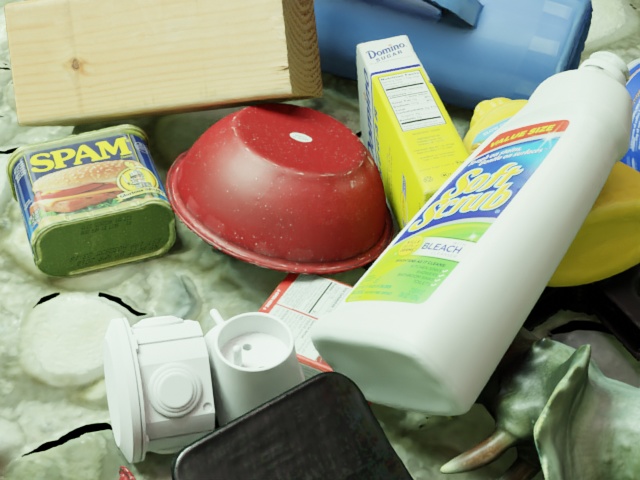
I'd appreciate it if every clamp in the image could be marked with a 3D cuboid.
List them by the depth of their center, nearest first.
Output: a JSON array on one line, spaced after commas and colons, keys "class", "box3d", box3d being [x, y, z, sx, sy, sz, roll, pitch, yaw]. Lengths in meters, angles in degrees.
[{"class": "clamp", "box3d": [0.160, 0.031, 0.695, 0.164, 0.036, 0.210, 5, 40, 4]}]

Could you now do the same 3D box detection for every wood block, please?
[{"class": "wood block", "box3d": [-0.111, -0.137, 0.774, 0.206, 0.091, 0.090, -4, 5, 15]}]

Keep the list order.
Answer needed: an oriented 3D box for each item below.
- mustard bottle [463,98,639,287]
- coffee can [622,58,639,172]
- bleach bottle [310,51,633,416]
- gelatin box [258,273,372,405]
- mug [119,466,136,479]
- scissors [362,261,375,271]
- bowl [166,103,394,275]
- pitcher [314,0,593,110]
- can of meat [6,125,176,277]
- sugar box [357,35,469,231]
[{"class": "mustard bottle", "box3d": [0.147, -0.047, 0.721, 0.096, 0.058, 0.192, -20, 36, -4]}, {"class": "coffee can", "box3d": [0.272, -0.065, 0.725, 0.102, 0.103, 0.141, -26, 28, -27]}, {"class": "bleach bottle", "box3d": [0.104, -0.017, 0.616, 0.103, 0.068, 0.250, 0, 46, 53]}, {"class": "gelatin box", "box3d": [0.005, 0.061, 0.662, 0.089, 0.030, 0.073, 20, 44, 18]}, {"class": "mug", "box3d": [-0.115, 0.162, 0.509, 0.081, 0.093, 0.117, -24, 28, -20]}, {"class": "scissors", "box3d": [-0.005, 0.001, 0.737, 0.096, 0.016, 0.202, -15, 43, -21]}, {"class": "bowl", "box3d": [-0.020, -0.047, 0.723, 0.162, 0.055, 0.162, 12, 34, -8]}, {"class": "pitcher", "box3d": [0.085, -0.176, 0.849, 0.243, 0.145, 0.149, 19, 42, 14]}, {"class": "can of meat", "box3d": [-0.156, -0.026, 0.734, 0.102, 0.057, 0.084, -14, 47, -16]}, {"class": "sugar box", "box3d": [0.066, -0.057, 0.747, 0.048, 0.093, 0.176, -13, 43, -8]}]
